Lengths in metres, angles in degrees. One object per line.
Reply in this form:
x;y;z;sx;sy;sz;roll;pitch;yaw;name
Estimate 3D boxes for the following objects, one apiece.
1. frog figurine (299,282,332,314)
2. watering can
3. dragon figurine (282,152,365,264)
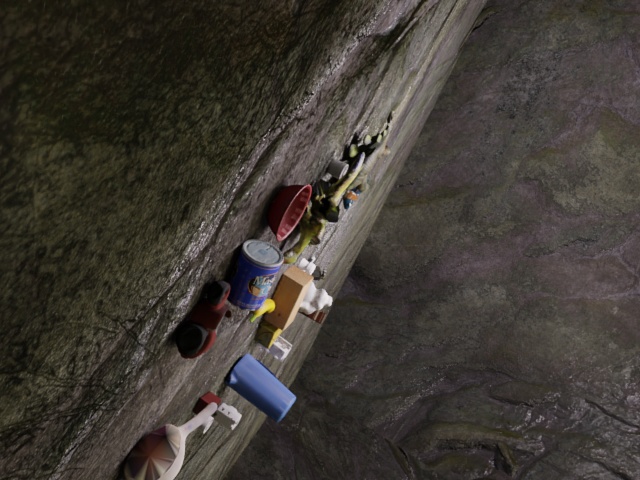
-0.037;0.226;2.052;0.159;0.141;0.120;8;-39;-21;frog figurine
-0.393;0.543;1.348;0.104;0.354;0.219;31;-35;12;watering can
0.005;-0.080;1.595;0.122;0.414;0.240;40;-14;4;dragon figurine
